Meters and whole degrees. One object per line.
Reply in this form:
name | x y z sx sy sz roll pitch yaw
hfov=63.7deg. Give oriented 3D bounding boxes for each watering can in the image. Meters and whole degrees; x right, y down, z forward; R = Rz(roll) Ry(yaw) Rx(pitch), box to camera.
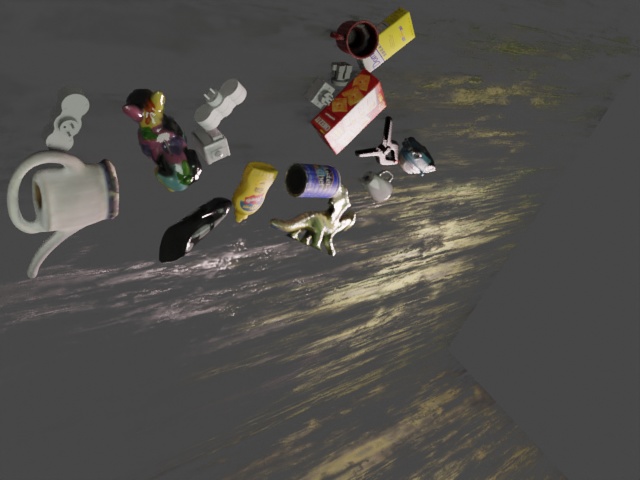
watering can | -0.565 -0.061 1.149 0.226 0.106 0.339 -15 141 -35

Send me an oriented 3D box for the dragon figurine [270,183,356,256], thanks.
dragon figurine | 0.005 -0.087 1.732 0.406 0.123 0.243 31 86 -57
